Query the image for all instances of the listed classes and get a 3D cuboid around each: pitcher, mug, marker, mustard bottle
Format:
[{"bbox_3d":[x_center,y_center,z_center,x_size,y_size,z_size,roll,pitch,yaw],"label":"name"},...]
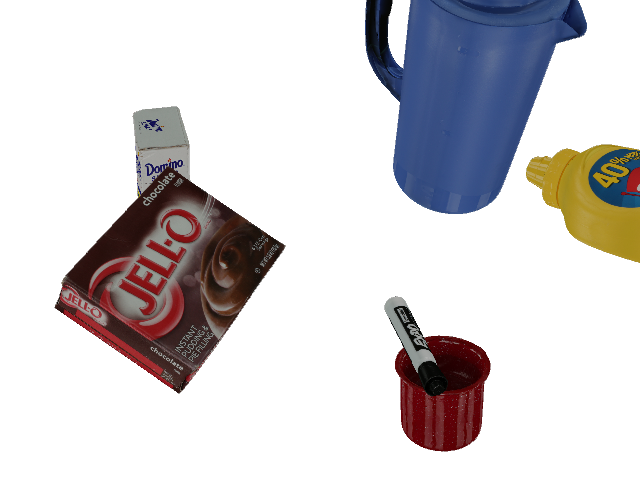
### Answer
[{"bbox_3d":[0.122,-0.144,0.945,0.145,0.149,0.243,-10,-39,-14],"label":"pitcher"},{"bbox_3d":[0.128,0.149,1.069,0.093,0.081,0.117,22,39,34],"label":"mug"},{"bbox_3d":[0.074,0.082,0.837,0.020,0.020,0.121,0,28,-13],"label":"marker"},{"bbox_3d":[0.216,-0.020,0.681,0.192,0.058,0.096,23,41,39],"label":"mustard bottle"}]

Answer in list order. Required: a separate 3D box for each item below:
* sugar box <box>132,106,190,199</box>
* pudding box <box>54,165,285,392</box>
[{"bbox_3d":[-0.129,-0.013,0.889,0.048,0.176,0.093,-8,27,-10],"label":"sugar box"},{"bbox_3d":[-0.087,0.021,0.631,0.090,0.113,0.039,35,-43,0],"label":"pudding box"}]
